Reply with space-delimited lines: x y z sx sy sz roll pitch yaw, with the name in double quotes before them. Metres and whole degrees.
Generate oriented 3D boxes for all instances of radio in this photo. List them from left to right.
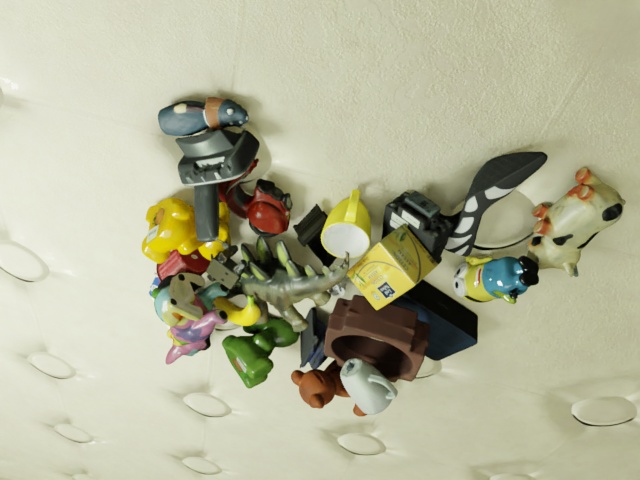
"radio" 0.215 0.165 1.153 0.229 0.073 0.131 33 133 -16

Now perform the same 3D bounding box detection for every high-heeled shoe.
"high-heeled shoe" 0.295 -0.049 0.914 0.249 0.086 0.145 -24 120 43

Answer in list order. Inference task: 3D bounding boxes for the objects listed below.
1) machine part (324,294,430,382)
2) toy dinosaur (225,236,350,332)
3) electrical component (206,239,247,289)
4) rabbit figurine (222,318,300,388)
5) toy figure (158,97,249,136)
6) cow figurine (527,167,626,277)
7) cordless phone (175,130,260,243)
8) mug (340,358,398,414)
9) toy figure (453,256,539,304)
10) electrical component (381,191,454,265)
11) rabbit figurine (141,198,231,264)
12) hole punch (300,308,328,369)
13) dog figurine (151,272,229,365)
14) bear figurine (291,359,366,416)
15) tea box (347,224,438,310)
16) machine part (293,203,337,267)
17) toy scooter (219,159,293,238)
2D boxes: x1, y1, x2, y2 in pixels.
"machine part" 0.115 0.203 1.103 0.202 0.087 0.200 14 146 8
"toy dinosaur" -0.079 0.088 1.085 0.472 0.105 0.198 -11 129 45
"electrical component" -0.182 0.047 1.034 0.078 0.045 0.102 31 136 0
"rabbit figurine" -0.134 0.242 1.271 0.159 0.170 0.121 45 147 25
"toy figure" -0.192 -0.207 0.896 0.155 0.064 0.057 -5 95 11
"cow figurine" 0.431 -0.017 0.920 0.127 0.085 0.195 30 133 -7
"cordless phone" -0.173 -0.088 0.913 0.147 0.088 0.184 -3 91 33
"mug" 0.097 0.291 1.086 0.110 0.081 0.107 -8 129 51
"toy figure" 0.326 0.077 1.001 0.089 0.082 0.180 43 151 -16
"electrical component" 0.171 -0.019 0.955 0.115 0.058 0.134 38 148 25
"rabbit figurine" -0.244 -0.019 1.075 0.162 0.122 0.173 -34 133 26
"hole punch" 0.006 0.234 1.246 0.092 0.116 0.142 15 136 -13
"dog figurine" -0.296 0.176 1.140 0.191 0.108 0.219 20 130 -35
"bear figurine" 0.027 0.333 1.182 0.120 0.196 0.131 38 126 37
"tea box" 0.125 0.053 0.973 0.098 0.068 0.169 50 152 8
"machine part" -0.002 -0.003 1.038 0.039 0.084 0.138 23 153 38
"toy scooter" -0.121 -0.088 0.986 0.184 0.075 0.135 32 131 -11
